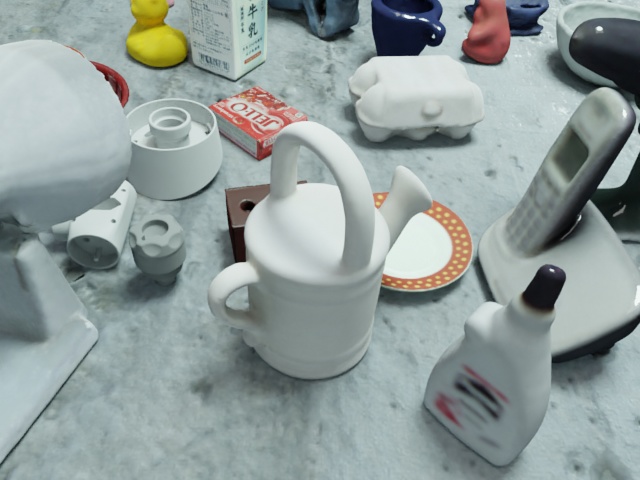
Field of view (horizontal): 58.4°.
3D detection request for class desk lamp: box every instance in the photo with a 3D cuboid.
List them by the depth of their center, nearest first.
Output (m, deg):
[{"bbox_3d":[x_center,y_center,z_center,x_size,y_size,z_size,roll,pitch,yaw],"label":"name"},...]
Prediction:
[{"bbox_3d":[-0.212,0.003,0.370,0.117,0.214,0.203,15,46,10],"label":"desk lamp"}]

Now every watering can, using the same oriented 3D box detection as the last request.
[{"bbox_3d":[0.002,0.000,0.406,0.100,0.194,0.173,27,49,20],"label":"watering can"}]

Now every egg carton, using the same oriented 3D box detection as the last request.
[{"bbox_3d":[0.111,-0.163,0.666,0.150,0.069,0.107,-5,46,-10],"label":"egg carton"}]

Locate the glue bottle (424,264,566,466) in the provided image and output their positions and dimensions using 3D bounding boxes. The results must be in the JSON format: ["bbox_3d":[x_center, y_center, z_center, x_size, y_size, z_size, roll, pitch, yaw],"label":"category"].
[{"bbox_3d":[0.115,0.074,0.358,0.078,0.173,0.037,34,52,26],"label":"glue bottle"}]

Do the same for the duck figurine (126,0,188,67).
[{"bbox_3d":[-0.215,-0.282,0.741,0.078,0.086,0.104,-24,52,-26],"label":"duck figurine"}]

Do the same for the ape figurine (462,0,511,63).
[{"bbox_3d":[0.232,-0.299,0.796,0.078,0.092,0.076,-32,56,-31],"label":"ape figurine"}]

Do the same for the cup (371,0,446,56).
[{"bbox_3d":[0.115,-0.260,0.744,0.092,0.095,0.117,-23,52,-25],"label":"cup"}]

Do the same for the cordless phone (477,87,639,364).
[{"bbox_3d":[0.199,-0.008,0.439,0.094,0.185,0.147,-5,46,-10],"label":"cordless phone"}]

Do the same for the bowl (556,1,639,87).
[{"bbox_3d":[0.398,-0.258,0.783,0.167,0.075,0.167,3,45,-3],"label":"bowl"}]

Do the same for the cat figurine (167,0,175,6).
[{"bbox_3d":[-0.263,-0.431,0.861,0.067,0.118,0.127,-10,47,-15],"label":"cat figurine"}]

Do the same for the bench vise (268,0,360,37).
[{"bbox_3d":[-0.004,-0.416,0.799,0.207,0.220,0.122,20,47,15],"label":"bench vise"}]

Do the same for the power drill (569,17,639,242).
[{"bbox_3d":[0.304,-0.095,0.518,0.230,0.208,0.075,-2,46,-7],"label":"power drill"}]

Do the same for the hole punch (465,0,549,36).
[{"bbox_3d":[0.291,-0.374,0.877,0.109,0.091,0.101,-5,46,-10],"label":"hole punch"}]
